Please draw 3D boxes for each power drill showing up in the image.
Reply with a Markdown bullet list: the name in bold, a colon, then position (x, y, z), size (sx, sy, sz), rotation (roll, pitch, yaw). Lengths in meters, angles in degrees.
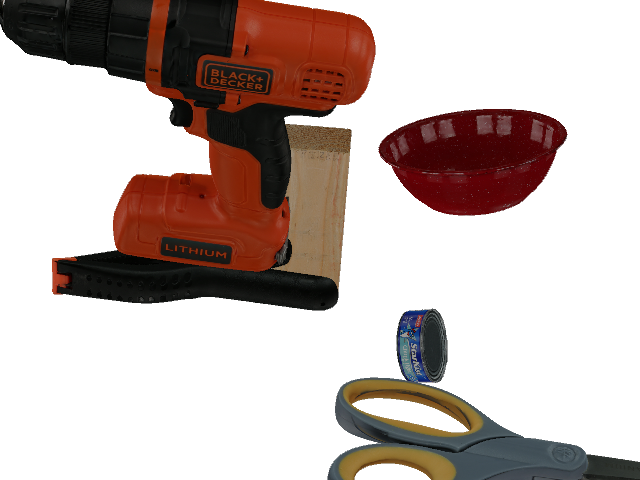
- **power drill**: position (-0.075, -0.060, 0.579), size (0.184, 0.057, 0.188), rotation (9, -35, -4)

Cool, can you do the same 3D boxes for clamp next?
- **clamp**: position (-0.095, 0.027, 0.816), size (0.209, 0.036, 0.165), rotation (-2, 11, -21)

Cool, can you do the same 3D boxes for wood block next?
- **wood block**: position (-0.013, -0.036, 1.372), size (0.090, 0.206, 0.091), rotation (5, 26, 0)

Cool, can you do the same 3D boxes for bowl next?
- **bowl**: position (0.134, -0.064, 0.931), size (0.162, 0.055, 0.162), rotation (-8, 24, 3)

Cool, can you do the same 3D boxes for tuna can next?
- **tuna can**: position (0.118, 0.123, 1.241), size (0.034, 0.086, 0.086), rotation (-5, -2, 25)

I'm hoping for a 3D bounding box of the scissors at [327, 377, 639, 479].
- **scissors**: position (0.091, 0.105, 0.457), size (0.202, 0.016, 0.096), rotation (15, 33, 24)
